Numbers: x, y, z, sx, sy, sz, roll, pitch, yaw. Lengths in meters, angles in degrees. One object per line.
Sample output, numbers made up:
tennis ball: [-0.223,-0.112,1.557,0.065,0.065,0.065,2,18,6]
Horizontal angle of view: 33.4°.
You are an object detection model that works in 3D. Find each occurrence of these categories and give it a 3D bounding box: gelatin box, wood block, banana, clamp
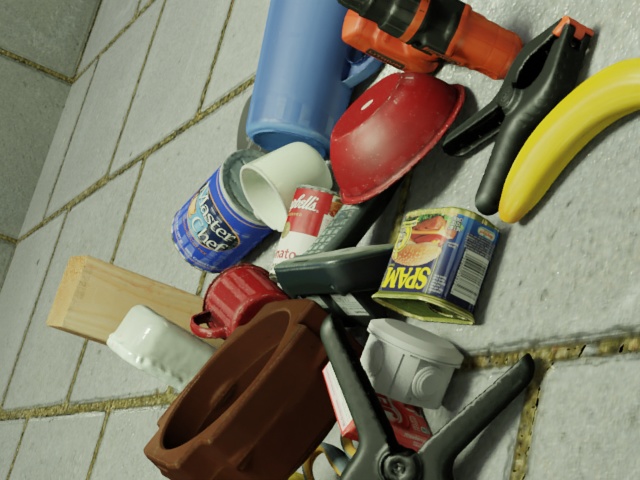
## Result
gelatin box: [0.047,0.136,0.884,0.030,0.073,0.089,-57,25,20]
wood block: [-0.212,0.095,1.292,0.091,0.205,0.090,-6,64,63]
banana: [0.198,-0.082,0.802,0.198,0.037,0.069,-38,37,48]
clamp: [0.163,-0.113,0.903,0.171,0.039,0.120,-58,31,14]
clamp: [0.073,0.165,0.796,0.165,0.036,0.210,3,88,20]

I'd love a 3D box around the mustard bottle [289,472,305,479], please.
mustard bottle: [-0.030,0.263,0.950,0.096,0.058,0.192,-59,25,16]

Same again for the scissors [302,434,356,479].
scissors: [0.051,0.203,0.882,0.096,0.016,0.202,-56,34,-8]

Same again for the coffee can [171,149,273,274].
coffee can: [-0.108,-0.033,1.317,0.141,0.102,0.103,-40,35,46]

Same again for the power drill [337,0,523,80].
power drill: [0.079,-0.201,1.001,0.057,0.184,0.188,-65,14,3]

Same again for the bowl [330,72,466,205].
bowl: [0.062,-0.110,1.025,0.162,0.055,0.162,-41,17,15]

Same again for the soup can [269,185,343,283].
soup can: [-0.007,0.001,1.120,0.069,0.068,0.102,-4,66,64]

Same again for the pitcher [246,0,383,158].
pitcher: [0.000,-0.222,1.247,0.149,0.145,0.243,148,136,-71]

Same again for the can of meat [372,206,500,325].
can of meat: [0.099,0.021,0.897,0.102,0.057,0.084,-3,64,63]

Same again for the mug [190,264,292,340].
mug: [-0.083,0.083,1.156,0.082,0.117,0.093,-145,50,-61]
